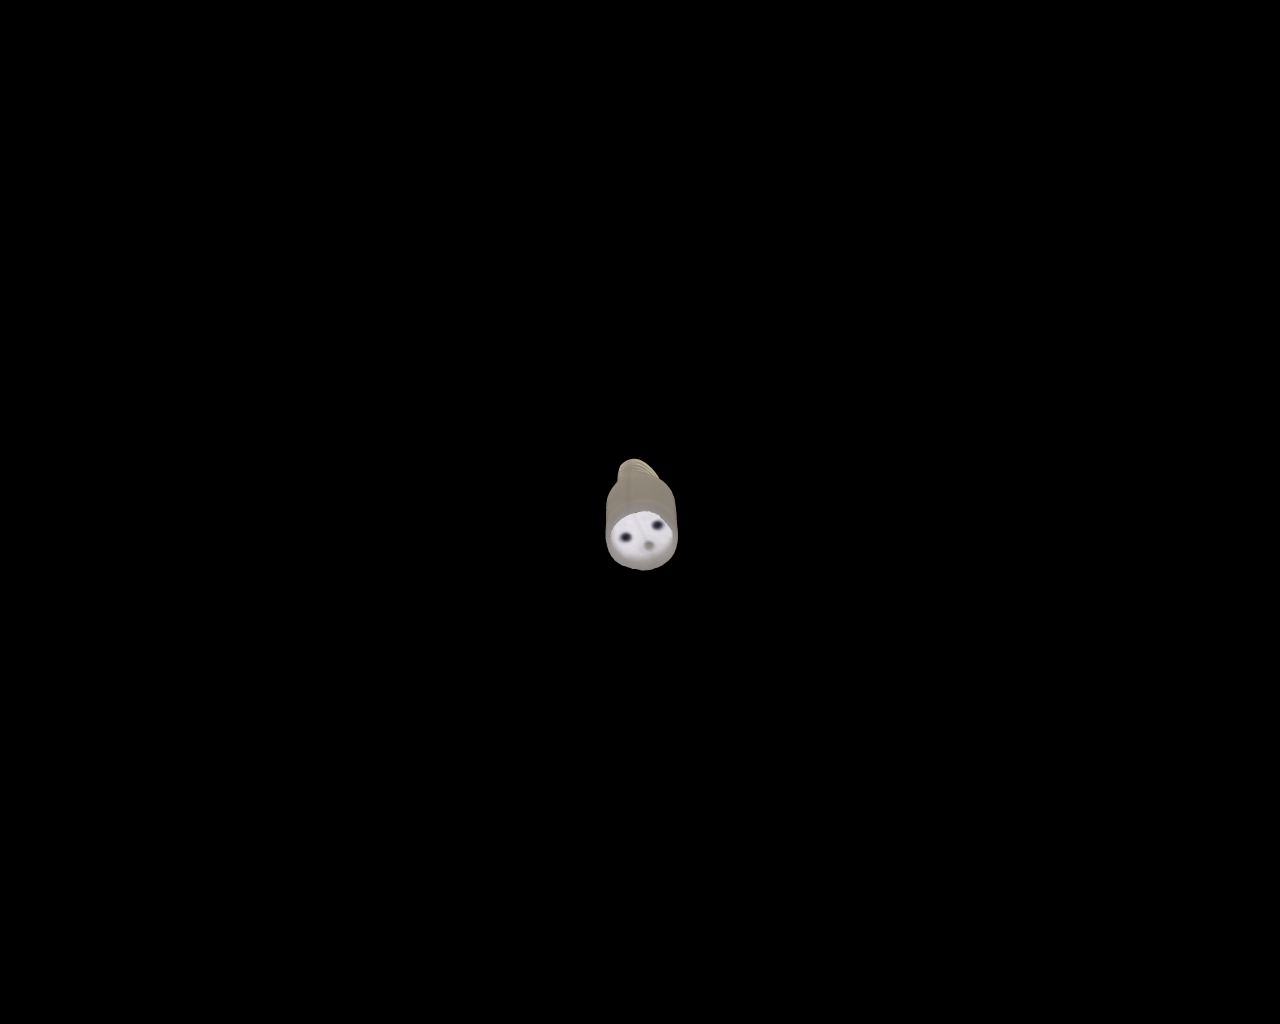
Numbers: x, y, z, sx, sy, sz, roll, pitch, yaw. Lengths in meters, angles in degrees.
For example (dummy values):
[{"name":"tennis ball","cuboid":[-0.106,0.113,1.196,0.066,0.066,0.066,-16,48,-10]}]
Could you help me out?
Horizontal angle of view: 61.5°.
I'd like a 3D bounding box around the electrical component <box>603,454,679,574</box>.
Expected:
[{"name":"electrical component","cuboid":[0.001,-0.003,0.650,0.043,0.043,0.081,0,30,0]}]
